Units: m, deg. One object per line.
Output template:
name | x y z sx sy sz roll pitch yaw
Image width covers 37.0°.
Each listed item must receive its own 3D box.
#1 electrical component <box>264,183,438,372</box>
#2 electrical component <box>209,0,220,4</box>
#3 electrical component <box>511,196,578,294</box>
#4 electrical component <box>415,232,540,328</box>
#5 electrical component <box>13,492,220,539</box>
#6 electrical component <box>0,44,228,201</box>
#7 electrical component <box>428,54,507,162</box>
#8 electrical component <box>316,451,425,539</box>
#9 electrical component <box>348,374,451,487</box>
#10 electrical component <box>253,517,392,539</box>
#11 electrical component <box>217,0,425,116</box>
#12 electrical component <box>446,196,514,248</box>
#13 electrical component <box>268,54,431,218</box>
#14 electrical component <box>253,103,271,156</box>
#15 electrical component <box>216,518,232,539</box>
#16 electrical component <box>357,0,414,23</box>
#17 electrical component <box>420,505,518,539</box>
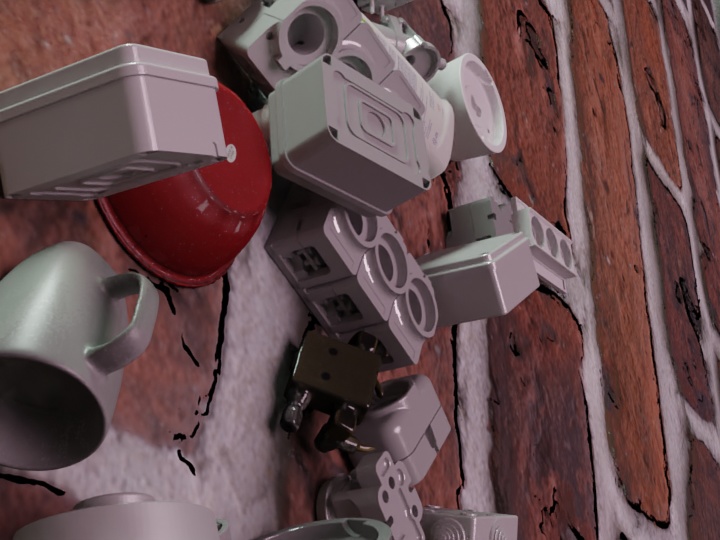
electrical component | 0.000 0.000 0.860 0.150 0.062 0.089 56 33 -30
electrical component | -0.109 -0.241 0.811 0.065 0.044 0.044 62 30 -12
electrical component | 0.190 -0.023 1.209 0.121 0.063 0.078 28 52 -53
electrical component | 0.093 0.012 0.972 0.109 0.109 0.056 -28 103 -61
electrical component | -0.119 0.144 0.530 0.108 0.108 0.060 27 47 -54
electrical component | -0.140 -0.079 0.597 0.078 0.113 0.057 -4 83 -61
electrical component | 0.104 -0.166 1.131 0.108 0.060 0.108 36 46 -49
electrical component | 0.006 0.175 0.785 0.078 0.057 0.058 67 29 -13
electrical component | 0.028 0.125 0.854 0.059 0.054 0.095 66 29 -14
electrical component | -0.028 0.200 0.665 0.108 0.108 0.060 -17 97 -62
electrical component | -0.025 -0.152 0.847 0.089 0.062 0.150 -45 127 -7
electrical component | 0.125 -0.022 1.100 0.050 0.056 0.089 17 62 -57
electrical component | -0.008 -0.093 0.778 0.113 0.057 0.078 24 51 -43
electrical component | -0.071 -0.102 0.803 0.040 0.046 0.040 36 46 -49
electrical component | -0.096 0.173 0.609 0.055 0.055 0.047 -21 99 -62
electrical component | 0.015 -0.275 1.044 0.083 0.047 0.075 31 51 -52
electrical component | 0.068 0.211 0.837 0.100 0.100 0.048 19 72 -57
